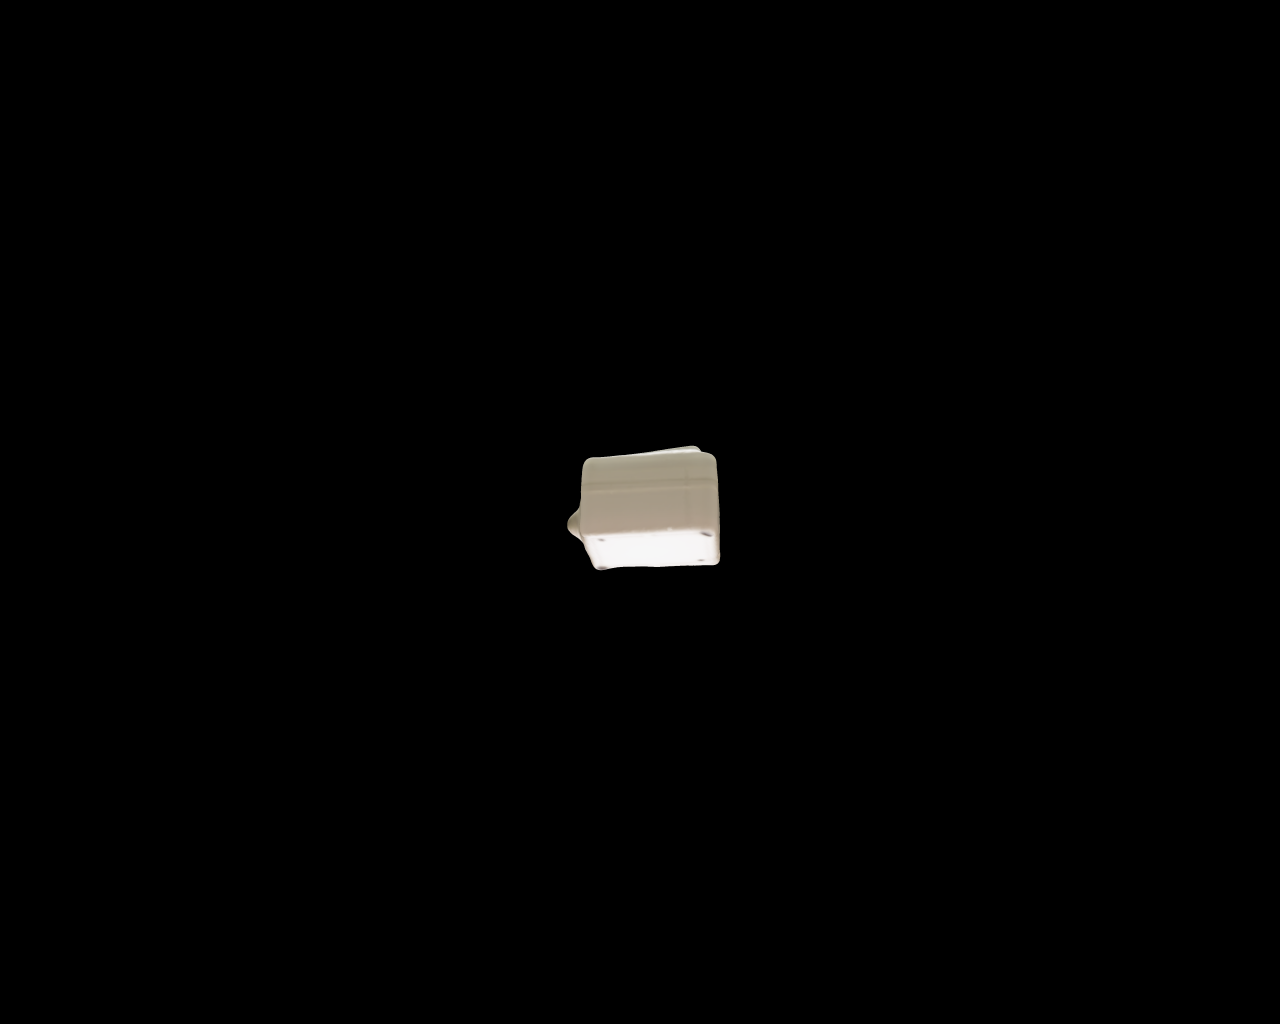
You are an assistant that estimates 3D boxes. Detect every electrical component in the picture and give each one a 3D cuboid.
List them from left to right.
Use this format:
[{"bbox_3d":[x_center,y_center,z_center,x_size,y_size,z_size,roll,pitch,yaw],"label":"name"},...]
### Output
[{"bbox_3d":[0.001,-0.003,0.650,0.096,0.061,0.061,-2,-24,5],"label":"electrical component"}]
